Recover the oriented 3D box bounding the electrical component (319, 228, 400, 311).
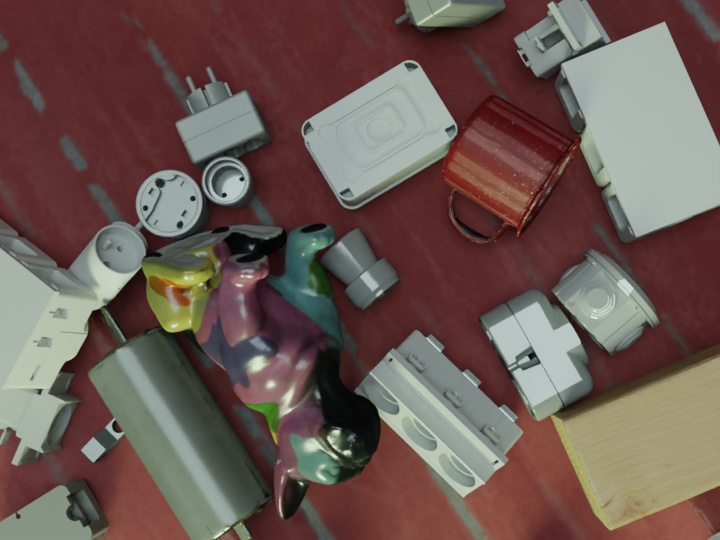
[{"bbox_3d":[0.000,0.000,0.884,0.045,0.045,0.055,-40,85,0],"label":"electrical component"}]

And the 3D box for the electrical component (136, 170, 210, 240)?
[{"bbox_3d":[-0.154,-0.052,0.896,0.055,0.047,0.055,0,85,4],"label":"electrical component"}]

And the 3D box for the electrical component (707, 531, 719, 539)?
[{"bbox_3d":[0.301,0.237,0.847,0.066,0.048,0.055,-27,92,1],"label":"electrical component"}]

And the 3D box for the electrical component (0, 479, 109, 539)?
[{"bbox_3d":[-0.258,0.215,0.877,0.089,0.055,0.050,-32,84,1],"label":"electrical component"}]

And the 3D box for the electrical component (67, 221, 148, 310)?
[{"bbox_3d":[-0.202,-0.013,0.888,0.043,0.077,0.079,41,50,-11],"label":"electrical component"}]

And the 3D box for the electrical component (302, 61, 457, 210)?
[{"bbox_3d":[0.017,-0.109,0.886,0.113,0.057,0.078,-31,84,1],"label":"electrical component"}]

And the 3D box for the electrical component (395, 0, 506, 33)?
[{"bbox_3d":[0.062,-0.221,0.888,0.076,0.083,0.047,-24,83,40],"label":"electrical component"}]

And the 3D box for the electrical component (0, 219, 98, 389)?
[{"bbox_3d":[-0.294,0.019,0.868,0.150,0.062,0.089,34,98,24],"label":"electrical component"}]

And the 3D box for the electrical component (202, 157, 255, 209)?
[{"bbox_3d":[-0.108,-0.071,0.896,0.040,0.046,0.040,0,85,3],"label":"electrical component"}]

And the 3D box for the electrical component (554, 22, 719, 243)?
[{"bbox_3d":[0.229,-0.108,0.870,0.089,0.061,0.150,-22,84,1],"label":"electrical component"}]

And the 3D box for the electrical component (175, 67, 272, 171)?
[{"bbox_3d":[-0.121,-0.132,0.901,0.066,0.047,0.076,-25,84,1],"label":"electrical component"}]

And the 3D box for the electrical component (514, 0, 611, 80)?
[{"bbox_3d":[0.163,-0.188,0.878,0.064,0.081,0.042,-31,83,23],"label":"electrical component"}]

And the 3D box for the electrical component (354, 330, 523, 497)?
[{"bbox_3d":[0.065,0.112,0.858,0.121,0.078,0.063,44,60,6],"label":"electrical component"}]

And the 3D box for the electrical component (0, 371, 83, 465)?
[{"bbox_3d":[-0.274,0.117,0.893,0.064,0.042,0.081,23,87,7],"label":"electrical component"}]

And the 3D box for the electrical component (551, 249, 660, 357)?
[{"bbox_3d":[0.194,0.026,0.853,0.051,0.080,0.080,-42,84,4],"label":"electrical component"}]

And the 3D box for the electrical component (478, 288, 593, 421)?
[{"bbox_3d":[0.144,0.065,0.865,0.059,0.053,0.095,-29,84,1],"label":"electrical component"}]
